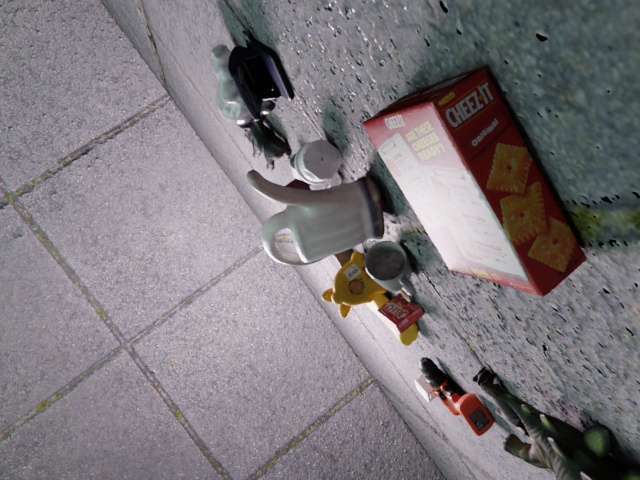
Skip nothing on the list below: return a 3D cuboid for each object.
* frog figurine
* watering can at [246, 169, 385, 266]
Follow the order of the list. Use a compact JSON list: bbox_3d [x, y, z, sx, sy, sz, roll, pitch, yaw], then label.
[{"bbox_3d":[-0.186,-0.325,1.088,0.157,0.122,0.140,47,-165,-35],"label":"frog figurine"},{"bbox_3d":[0.003,-0.044,0.868,0.341,0.225,0.106,78,171,-65],"label":"watering can"}]
